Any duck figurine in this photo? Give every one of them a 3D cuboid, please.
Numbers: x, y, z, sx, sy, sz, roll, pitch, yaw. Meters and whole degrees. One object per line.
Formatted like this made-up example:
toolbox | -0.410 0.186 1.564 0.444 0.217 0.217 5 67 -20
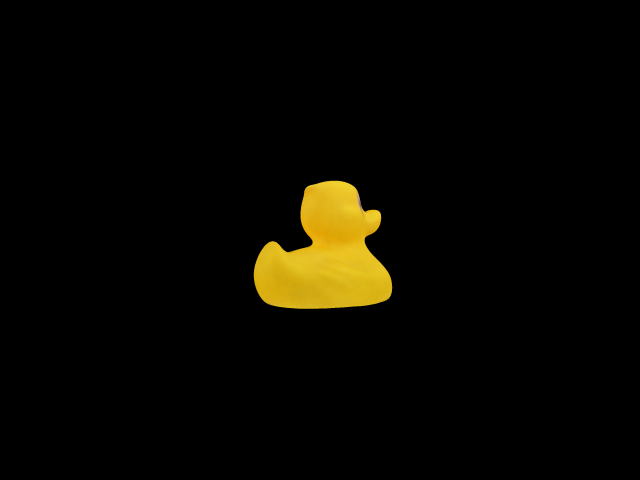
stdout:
duck figurine | 0.004 0.001 0.400 0.105 0.086 0.077 -1 2 -34
